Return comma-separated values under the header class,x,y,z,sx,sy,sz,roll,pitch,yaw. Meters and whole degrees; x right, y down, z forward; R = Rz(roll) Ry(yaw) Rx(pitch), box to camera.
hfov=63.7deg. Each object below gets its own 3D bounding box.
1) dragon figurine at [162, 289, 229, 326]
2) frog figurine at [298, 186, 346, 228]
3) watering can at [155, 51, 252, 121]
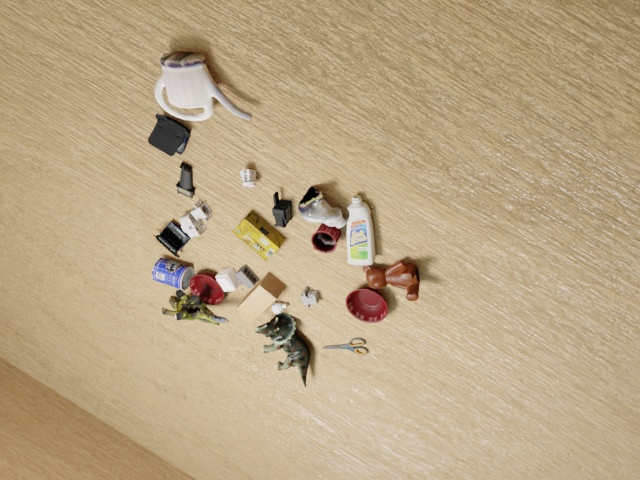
class,x,y,z,sx,sy,sz,roll,pitch,yaw
dragon figurine,-0.509,0.313,2.200,0.412,0.123,0.239,17,-14,25
frog figurine,0.005,-0.087,1.735,0.124,0.157,0.138,-47,28,-19
watering can,-0.381,-0.484,1.635,0.348,0.219,0.106,8,35,18
